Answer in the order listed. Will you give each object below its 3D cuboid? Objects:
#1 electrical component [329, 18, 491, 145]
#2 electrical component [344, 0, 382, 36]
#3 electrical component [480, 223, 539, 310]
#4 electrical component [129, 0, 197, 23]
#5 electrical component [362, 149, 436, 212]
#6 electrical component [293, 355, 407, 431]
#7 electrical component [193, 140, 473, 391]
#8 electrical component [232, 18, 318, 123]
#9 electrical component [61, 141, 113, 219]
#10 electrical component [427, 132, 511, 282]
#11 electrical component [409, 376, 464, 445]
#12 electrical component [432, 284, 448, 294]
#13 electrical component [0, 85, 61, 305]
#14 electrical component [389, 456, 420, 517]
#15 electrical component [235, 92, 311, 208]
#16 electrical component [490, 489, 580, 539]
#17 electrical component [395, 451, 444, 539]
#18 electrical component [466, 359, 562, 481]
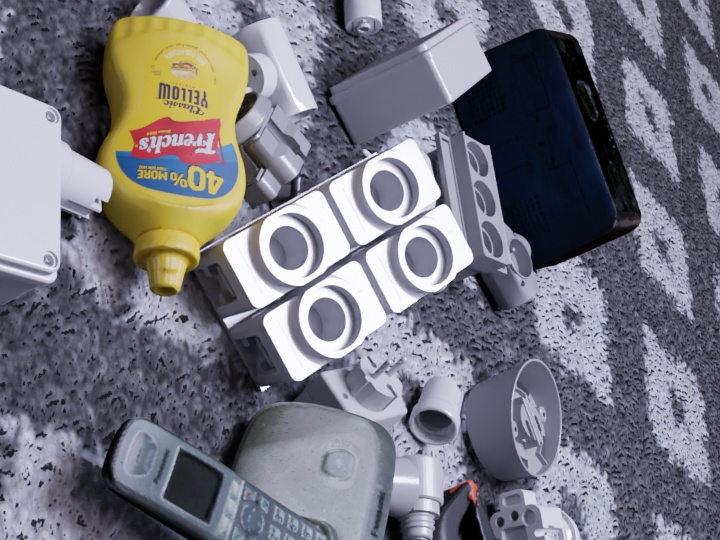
[{"bbox_3d":[0.045,-0.167,0.952,0.056,0.109,0.109,62,34,-12],"label":"electrical component"},{"bbox_3d":[0.002,-0.252,1.003,0.044,0.044,0.065,18,61,-48],"label":"electrical component"},{"bbox_3d":[0.144,-0.012,1.054,0.077,0.044,0.079,60,35,-10],"label":"electrical component"},{"bbox_3d":[-0.129,-0.168,0.776,0.065,0.044,0.044,47,39,-35],"label":"electrical component"},{"bbox_3d":[0.027,-0.074,0.931,0.079,0.043,0.077,38,44,-35],"label":"electrical component"},{"bbox_3d":[0.004,0.087,0.767,0.066,0.076,0.047,-3,51,-54],"label":"electrical component"},{"bbox_3d":[-0.013,-0.008,0.768,0.186,0.060,0.105,-33,99,-35],"label":"electrical component"},{"bbox_3d":[-0.078,-0.149,0.831,0.079,0.044,0.077,-24,91,-56],"label":"electrical component"},{"bbox_3d":[-0.178,-0.054,0.645,0.046,0.040,0.040,29,49,-49],"label":"electrical component"},{"bbox_3d":[0.091,-0.055,0.990,0.079,0.063,0.121,19,56,-48],"label":"electrical component"},{"bbox_3d":[0.064,0.114,0.878,0.040,0.040,0.046,54,30,-18],"label":"electrical component"},{"bbox_3d":[0.052,0.001,0.927,0.046,0.040,0.040,13,61,-56],"label":"electrical component"},{"bbox_3d":[-0.218,-0.048,0.570,0.109,0.056,0.108,21,55,-47],"label":"electrical component"},{"bbox_3d":[0.006,0.153,0.774,0.065,0.044,0.044,17,57,-42],"label":"electrical component"},{"bbox_3d":[-0.077,-0.092,0.788,0.057,0.058,0.078,50,37,-27],"label":"electrical component"},{"bbox_3d":[0.150,0.229,0.912,0.057,0.058,0.078,19,56,-44],"label":"electrical component"},{"bbox_3d":[0.043,0.175,0.811,0.040,0.040,0.078,31,48,-41],"label":"electrical component"},{"bbox_3d":[0.140,0.134,0.945,0.099,0.064,0.099,31,48,-41],"label":"electrical component"}]
